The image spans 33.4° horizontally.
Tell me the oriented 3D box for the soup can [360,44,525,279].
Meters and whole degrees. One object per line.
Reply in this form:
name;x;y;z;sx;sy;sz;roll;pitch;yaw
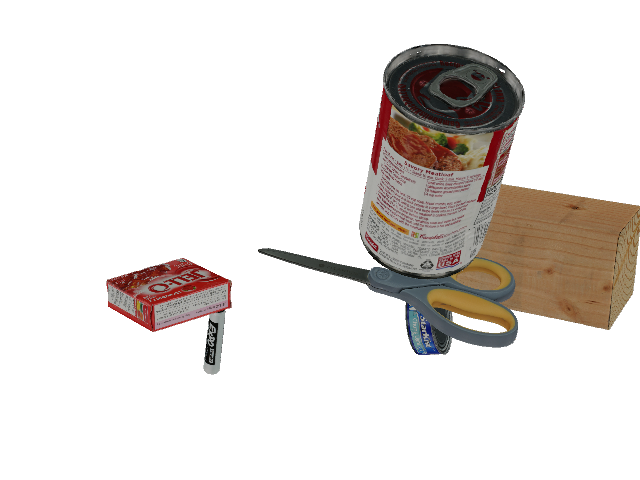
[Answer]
soup can;0.059;-0.038;0.540;0.068;0.068;0.102;4;-45;-4

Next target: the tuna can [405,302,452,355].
tuna can;0.129;0.093;1.263;0.034;0.086;0.086;-6;-2;22

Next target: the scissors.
scissors;0.062;0.023;0.815;0.202;0.016;0.096;24;42;19

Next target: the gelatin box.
gelatin box;-0.136;0.047;0.962;0.089;0.030;0.073;-17;27;-39

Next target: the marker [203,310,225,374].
marker;-0.117;0.101;1.197;0.020;0.121;0.020;6;36;-5

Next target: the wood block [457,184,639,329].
wood block;0.176;0.005;0.975;0.206;0.090;0.090;11;23;26
